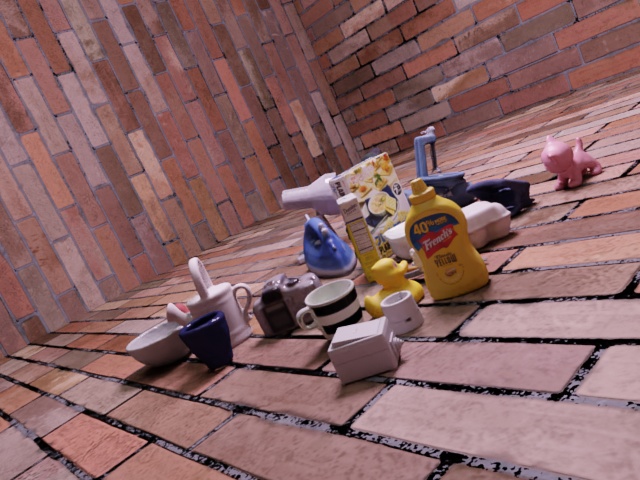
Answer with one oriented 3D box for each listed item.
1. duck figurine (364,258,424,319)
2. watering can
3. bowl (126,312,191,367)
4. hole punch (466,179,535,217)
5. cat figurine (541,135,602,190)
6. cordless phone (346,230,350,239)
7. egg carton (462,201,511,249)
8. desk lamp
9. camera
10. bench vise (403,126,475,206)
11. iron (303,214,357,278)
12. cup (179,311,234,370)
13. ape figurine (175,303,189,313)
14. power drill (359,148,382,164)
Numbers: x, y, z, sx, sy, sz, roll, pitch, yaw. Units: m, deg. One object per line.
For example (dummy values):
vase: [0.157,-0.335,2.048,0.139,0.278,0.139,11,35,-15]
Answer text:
duck figurine: [0.113,0.075,0.954,0.105,0.086,0.077,-27,10,-16]
watering can: [-0.231,0.130,1.182,0.173,0.194,0.100,-28,10,-21]
bowl: [-0.334,0.230,1.261,0.167,0.075,0.167,-24,9,5]
hole punch: [0.381,-0.098,1.215,0.101,0.091,0.108,-31,11,-33]
cat figurine: [0.515,-0.172,1.200,0.128,0.118,0.067,-29,11,-24]
cordless phone: [0.101,-0.068,1.466,0.094,0.185,0.147,-22,10,13]
egg carton: [0.286,-0.021,1.099,0.150,0.069,0.107,-25,10,-4]
desk lamp: [-0.009,-0.068,1.656,0.203,0.214,0.118,-23,10,8]
camera: [-0.054,0.108,1.143,0.143,0.101,0.137,-22,10,14]
bench vise: [0.269,-0.160,1.440,0.208,0.220,0.121,-28,10,-19]
iron: [0.013,0.005,1.419,0.119,0.141,0.258,-26,10,-9]
cup: [-0.207,0.192,1.086,0.092,0.095,0.117,-26,10,-8]
ape figurine: [-0.326,0.196,1.375,0.076,0.092,0.077,-32,12,-37]
power drill: [0.177,-0.162,1.719,0.075,0.208,0.230,-20,11,25]
